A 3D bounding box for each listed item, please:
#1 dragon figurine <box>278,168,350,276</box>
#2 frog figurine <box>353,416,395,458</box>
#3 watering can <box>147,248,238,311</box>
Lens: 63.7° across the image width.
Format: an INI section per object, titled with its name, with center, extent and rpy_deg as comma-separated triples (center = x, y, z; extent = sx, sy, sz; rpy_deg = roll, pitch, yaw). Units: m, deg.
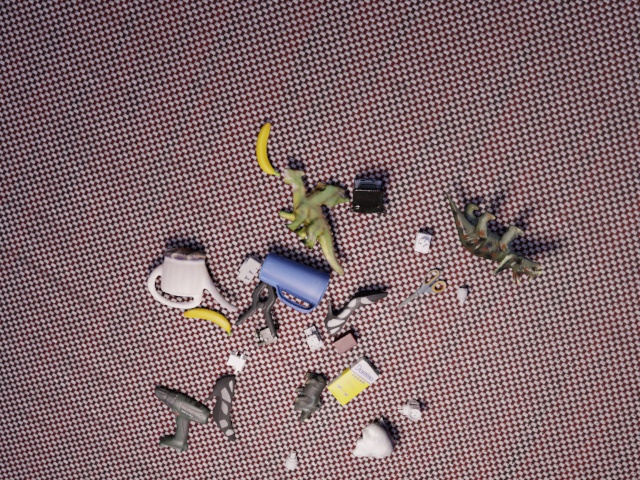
[dragon figurine]
center = 0.006, -0.092, 1.834
extent = 0.410, 0.243, 0.122
rpy_deg = 43, 0, -3
[frog figurine]
center = 0.193, 0.751, 1.901
extent = 0.160, 0.135, 0.124
rpy_deg = -31, 24, -4
[watering can]
center = -0.460, 0.145, 1.885
extent = 0.348, 0.223, 0.104
rpy_deg = 8, 6, 4
